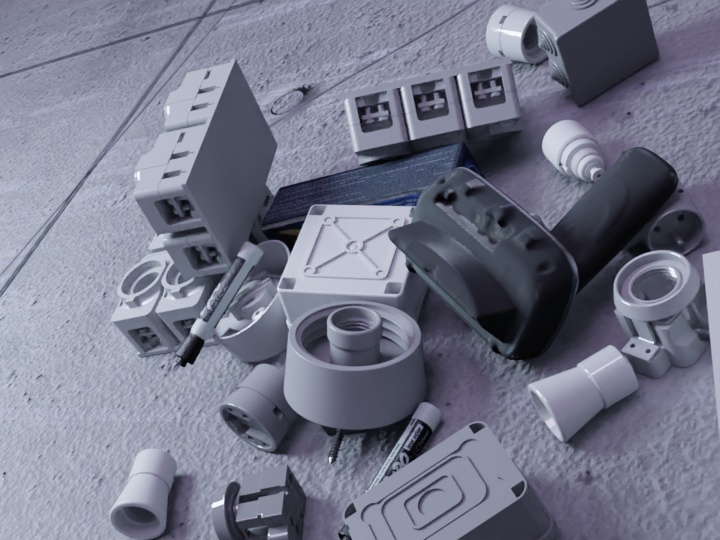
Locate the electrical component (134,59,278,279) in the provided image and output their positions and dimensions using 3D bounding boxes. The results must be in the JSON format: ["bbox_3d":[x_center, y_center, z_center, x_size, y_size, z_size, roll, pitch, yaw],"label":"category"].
[{"bbox_3d":[-0.141,-0.093,0.990,0.060,0.105,0.186,-9,41,19],"label":"electrical component"}]

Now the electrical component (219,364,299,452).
[{"bbox_3d":[-0.075,0.107,0.848,0.055,0.055,0.047,6,46,43],"label":"electrical component"}]

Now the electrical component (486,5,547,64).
[{"bbox_3d":[0.162,-0.235,1.076,0.055,0.055,0.047,-44,40,-16],"label":"electrical component"}]

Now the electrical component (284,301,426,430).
[{"bbox_3d":[-0.004,0.062,0.800,0.108,0.060,0.108,0,28,0],"label":"electrical component"}]

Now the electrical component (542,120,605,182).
[{"bbox_3d":[0.183,-0.095,0.900,0.040,0.040,0.078,-31,34,3],"label":"electrical component"}]

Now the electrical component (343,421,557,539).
[{"bbox_3d":[0.056,0.160,0.674,0.113,0.057,0.078,-33,34,0],"label":"electrical component"}]

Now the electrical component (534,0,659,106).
[{"bbox_3d":[0.212,-0.211,0.969,0.100,0.099,0.048,-32,47,2],"label":"electrical component"}]

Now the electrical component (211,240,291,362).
[{"bbox_3d":[-0.089,0.029,0.945,0.099,0.064,0.099,-21,36,17],"label":"electrical component"}]

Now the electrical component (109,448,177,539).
[{"bbox_3d":[-0.168,0.174,0.853,0.044,0.044,0.065,-19,32,19],"label":"electrical component"}]

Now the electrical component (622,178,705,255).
[{"bbox_3d":[0.207,-0.039,0.809,0.079,0.043,0.077,-27,35,9],"label":"electrical component"}]

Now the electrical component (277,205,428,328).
[{"bbox_3d":[0.000,0.000,0.893,0.109,0.056,0.108,2,45,18],"label":"electrical component"}]

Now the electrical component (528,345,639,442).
[{"bbox_3d":[0.151,0.079,0.714,0.065,0.044,0.044,-30,34,-4],"label":"electrical component"}]

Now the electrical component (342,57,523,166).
[{"bbox_3d":[0.067,-0.141,0.977,0.150,0.061,0.089,-11,1,6],"label":"electrical component"}]

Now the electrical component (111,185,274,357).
[{"bbox_3d":[-0.158,-0.011,1.052,0.105,0.060,0.186,-11,40,29],"label":"electrical component"}]

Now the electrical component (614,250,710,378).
[{"bbox_3d":[0.204,0.025,0.722,0.078,0.057,0.058,-46,37,-18],"label":"electrical component"}]

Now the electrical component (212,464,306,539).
[{"bbox_3d":[-0.073,0.173,0.774,0.055,0.048,0.066,-14,38,14],"label":"electrical component"}]

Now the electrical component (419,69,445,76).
[{"bbox_3d":[0.077,-0.163,1.054,0.045,0.055,0.045,-21,36,17],"label":"electrical component"}]

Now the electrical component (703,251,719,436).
[{"bbox_3d":[0.266,0.063,0.623,0.105,0.060,0.186,-14,39,25],"label":"electrical component"}]

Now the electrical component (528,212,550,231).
[{"bbox_3d":[0.120,-0.014,0.849,0.043,0.043,0.062,8,54,44],"label":"electrical component"}]
